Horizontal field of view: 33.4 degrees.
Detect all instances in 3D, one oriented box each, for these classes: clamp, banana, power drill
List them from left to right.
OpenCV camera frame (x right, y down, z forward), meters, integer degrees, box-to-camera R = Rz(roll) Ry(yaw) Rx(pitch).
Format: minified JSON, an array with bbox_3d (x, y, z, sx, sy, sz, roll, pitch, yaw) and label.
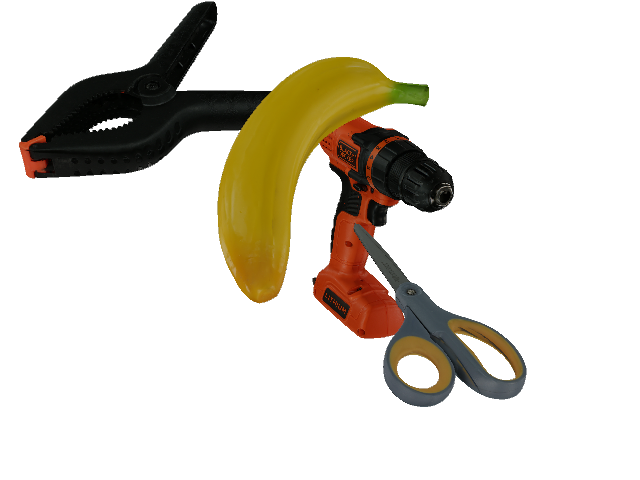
[{"bbox_3d":[-0.106,-0.092,0.744,0.209,0.036,0.165,-34,53,-29],"label":"clamp"},{"bbox_3d":[-0.009,-0.046,0.546,0.070,0.037,0.197,21,46,18],"label":"banana"},{"bbox_3d":[0.052,-0.009,0.973,0.057,0.188,0.185,-6,26,-27],"label":"power drill"}]

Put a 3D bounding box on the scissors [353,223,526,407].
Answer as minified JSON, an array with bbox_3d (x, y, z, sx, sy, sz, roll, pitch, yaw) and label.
[{"bbox_3d":[0.050,0.049,0.711,0.096,0.016,0.202,-21,40,-31],"label":"scissors"}]
